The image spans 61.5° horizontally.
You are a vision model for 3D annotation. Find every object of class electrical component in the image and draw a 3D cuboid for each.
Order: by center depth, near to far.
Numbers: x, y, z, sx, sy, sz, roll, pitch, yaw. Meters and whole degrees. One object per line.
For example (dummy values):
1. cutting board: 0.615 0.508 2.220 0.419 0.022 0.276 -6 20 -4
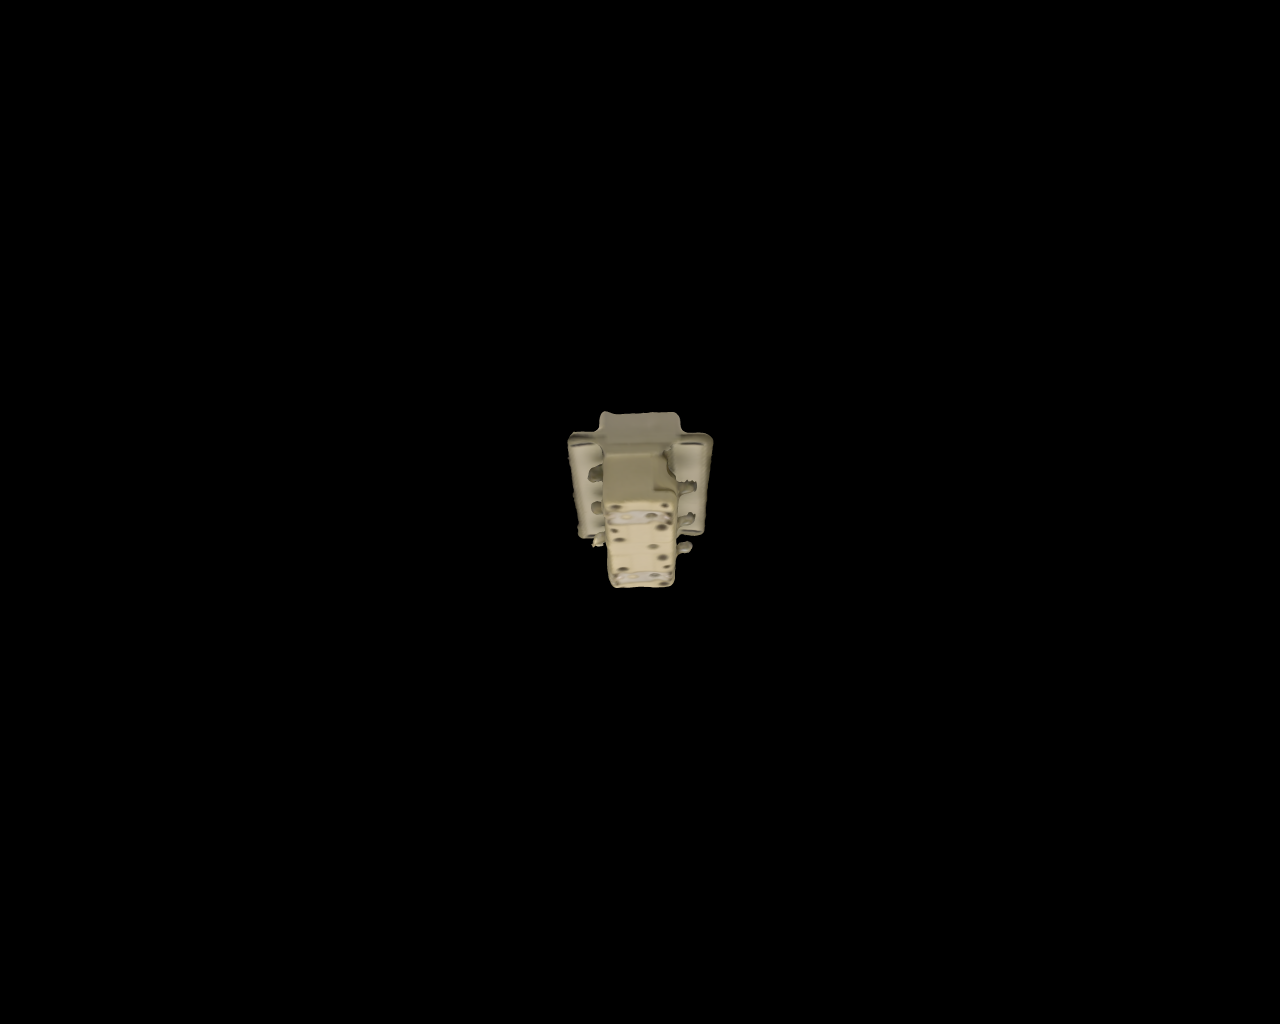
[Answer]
1. electrical component: 0.001 -0.003 0.650 0.079 0.063 0.121 0 -28 0
